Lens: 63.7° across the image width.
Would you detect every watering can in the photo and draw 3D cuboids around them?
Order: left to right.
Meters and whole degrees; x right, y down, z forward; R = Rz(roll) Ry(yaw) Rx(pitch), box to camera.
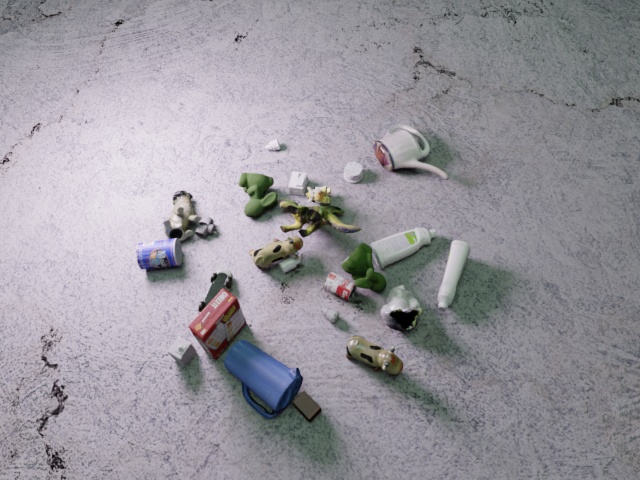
[{"bbox_3d":[0.356,-0.345,2.109,0.225,0.101,0.354,-23,59,-11],"label":"watering can"}]

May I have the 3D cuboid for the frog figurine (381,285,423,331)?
[{"bbox_3d":[0.271,0.232,1.764,0.137,0.121,0.162,-22,23,-1],"label":"frog figurine"}]

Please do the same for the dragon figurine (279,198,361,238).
[{"bbox_3d":[0.006,-0.097,1.921,0.411,0.120,0.246,13,25,26],"label":"dragon figurine"}]
